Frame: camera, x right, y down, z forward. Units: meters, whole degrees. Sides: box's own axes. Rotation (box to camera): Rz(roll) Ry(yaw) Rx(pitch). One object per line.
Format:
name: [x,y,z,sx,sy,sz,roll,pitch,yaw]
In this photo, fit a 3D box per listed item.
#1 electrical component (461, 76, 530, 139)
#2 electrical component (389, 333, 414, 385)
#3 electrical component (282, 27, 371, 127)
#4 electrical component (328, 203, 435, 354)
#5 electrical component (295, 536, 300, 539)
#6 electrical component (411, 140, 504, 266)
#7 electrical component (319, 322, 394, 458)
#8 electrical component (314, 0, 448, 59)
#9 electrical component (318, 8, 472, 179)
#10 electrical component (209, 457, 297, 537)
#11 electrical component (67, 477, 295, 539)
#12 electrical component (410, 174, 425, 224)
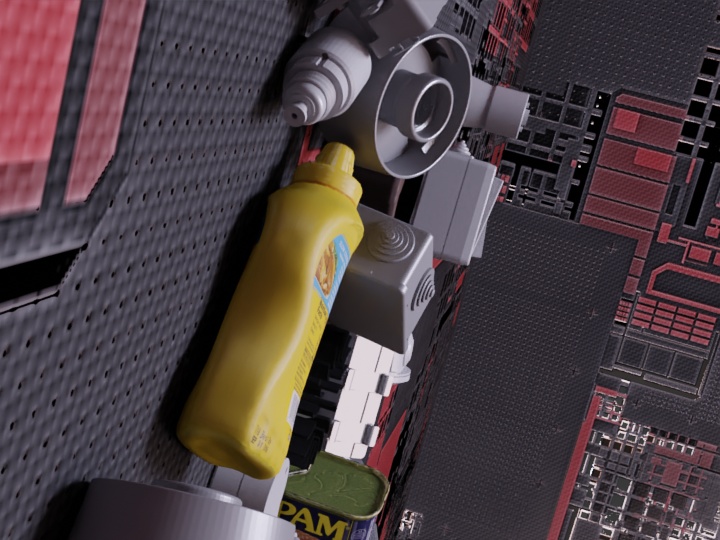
electrical component: [0.094,-0.122,0.804,0.044,0.065,0.044,16,90,-84]
electrical component: [0.006,0.065,0.904,0.080,0.080,0.051,-20,120,-79]
electrical component: [-0.022,-0.099,0.570,0.078,0.040,0.040,-62,165,-51]
electrical component: [0.000,0.000,0.692,0.048,0.100,0.099,-59,163,-25]
electrical component: [-0.068,0.220,0.652,0.048,0.100,0.099,52,-31,44]
electrical component: [0.077,-0.054,0.854,0.062,0.061,0.096,6,101,-84]
electrical component: [-0.012,0.078,0.826,0.079,0.063,0.121,14,93,-40]
electrical component: [0.013,-0.152,0.575,0.042,0.063,0.081,-25,-155,35]
electrical component: [0.020,-0.107,0.653,0.099,0.064,0.099,-31,135,-37]
electrical component: [-0.064,0.184,0.702,0.052,0.074,0.138,-53,157,-67]
electrical component: [-0.078,0.124,0.455,0.099,0.099,0.064,80,21,-70]
electrical component: [0.028,-0.029,0.923,0.079,0.063,0.121,-1,107,-81]
